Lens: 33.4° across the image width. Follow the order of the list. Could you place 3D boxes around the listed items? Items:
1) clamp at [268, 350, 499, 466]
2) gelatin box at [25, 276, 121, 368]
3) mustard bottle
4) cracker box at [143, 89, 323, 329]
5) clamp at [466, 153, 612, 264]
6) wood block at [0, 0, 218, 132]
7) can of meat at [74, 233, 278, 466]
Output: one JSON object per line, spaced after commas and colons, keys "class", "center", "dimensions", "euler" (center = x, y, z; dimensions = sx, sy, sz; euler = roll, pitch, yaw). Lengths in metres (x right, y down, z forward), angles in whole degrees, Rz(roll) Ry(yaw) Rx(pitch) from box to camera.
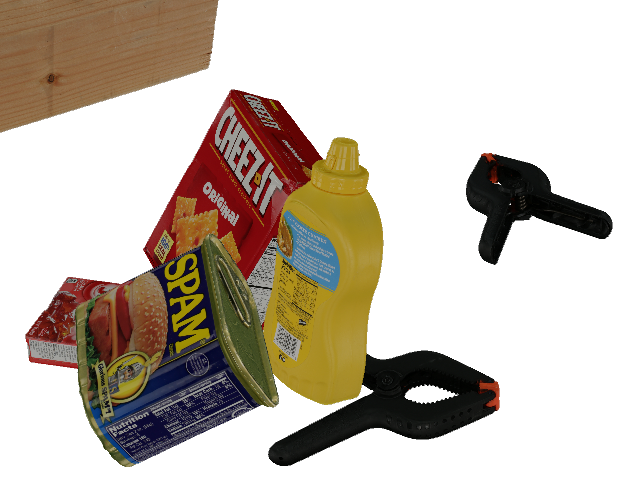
{"class": "clamp", "center": [0.056, 0.148, 0.980], "dimensions": [0.210, 0.036, 0.164], "euler": [5, 44, 15]}
{"class": "gelatin box", "center": [-0.185, 0.066, 0.863], "dimensions": [0.073, 0.030, 0.089], "euler": [7, 32, 10]}
{"class": "mustard bottle", "center": [0.004, 0.017, 0.786], "dimensions": [0.058, 0.192, 0.096], "euler": [-7, 27, -33]}
{"class": "cracker box", "center": [-0.084, -0.017, 1.074], "dimensions": [0.071, 0.214, 0.164], "euler": [9, 34, -40]}
{"class": "clamp", "center": [0.194, -0.036, 0.990], "dimensions": [0.120, 0.039, 0.171], "euler": [-4, 33, -2]}
{"class": "wood block", "center": [-0.191, -0.168, 0.846], "dimensions": [0.205, 0.091, 0.090], "euler": [-25, 54, -36]}
{"class": "can of meat", "center": [-0.076, 0.056, 0.550], "dimensions": [0.084, 0.057, 0.102], "euler": [-26, 39, 7]}
